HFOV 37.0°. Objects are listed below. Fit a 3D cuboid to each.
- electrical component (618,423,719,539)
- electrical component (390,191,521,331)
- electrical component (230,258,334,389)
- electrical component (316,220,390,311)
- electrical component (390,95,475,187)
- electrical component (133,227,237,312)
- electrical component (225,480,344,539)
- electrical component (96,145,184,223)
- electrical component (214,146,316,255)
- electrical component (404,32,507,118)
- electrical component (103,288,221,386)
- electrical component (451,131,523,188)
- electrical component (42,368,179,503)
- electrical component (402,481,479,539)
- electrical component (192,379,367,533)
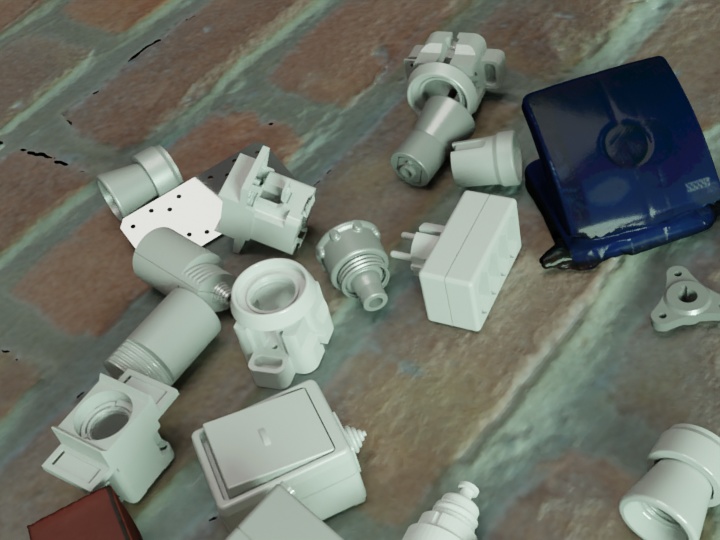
[{"bbox_3d":[0.171,0.116,0.576,0.045,0.045,0.055,22,55,32],"label":"electrical component"},{"bbox_3d":[0.058,-0.011,0.727,0.076,0.047,0.083,12,51,25],"label":"electrical component"},{"bbox_3d":[-0.053,0.030,0.710,0.058,0.057,0.078,6,48,20],"label":"electrical component"},{"bbox_3d":[0.000,0.000,0.736,0.048,0.048,0.062,-21,52,-6],"label":"electrical component"},{"bbox_3d":[0.053,-0.095,0.817,0.044,0.044,0.065,21,60,31],"label":"electrical component"},{"bbox_3d":[-0.119,0.004,0.762,0.081,0.043,0.043,28,59,34],"label":"electrical component"},{"bbox_3d":[-0.029,0.155,0.527,0.061,0.061,0.096,-46,48,-15],"label":"electrical component"},{"bbox_3d":[-0.172,-0.067,0.845,0.055,0.045,0.045,-32,47,-18],"label":"electrical component"},{"bbox_3d":[-0.067,-0.045,0.778,0.064,0.081,0.042,22,57,2],"label":"electrical component"},{"bbox_3d":[0.070,-0.150,0.854,0.078,0.058,0.057,8,47,22],"label":"electrical component"},{"bbox_3d":[-0.135,0.055,0.717,0.043,0.043,0.081,20,54,30],"label":"electrical component"},{"bbox_3d":[0.094,-0.080,0.792,0.046,0.040,0.040,-5,45,18],"label":"electrical component"},{"bbox_3d":[-0.147,0.105,0.657,0.042,0.063,0.081,19,54,29],"label":"electrical component"},{"bbox_3d":[0.044,0.149,0.580,0.040,0.040,0.078,14,51,26],"label":"electrical component"},{"bbox_3d":[-0.042,0.109,0.626,0.096,0.061,0.061,-24,45,-9],"label":"electrical component"}]
